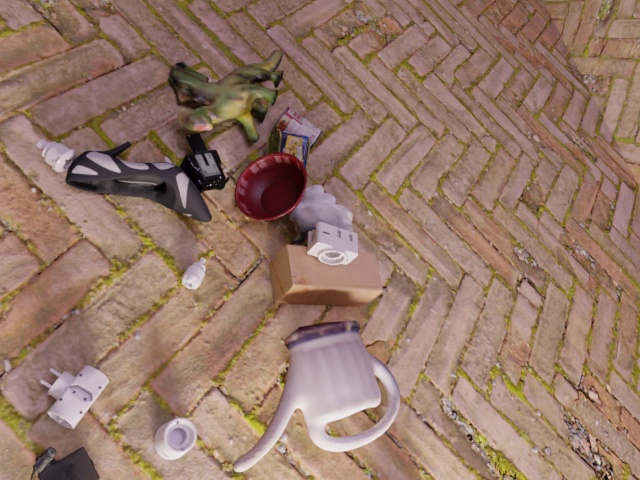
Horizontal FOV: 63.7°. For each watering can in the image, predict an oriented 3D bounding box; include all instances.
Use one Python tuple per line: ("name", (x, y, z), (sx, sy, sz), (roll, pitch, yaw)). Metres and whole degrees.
("watering can", (-0.006, 0.259, 0.905), (0.348, 0.102, 0.228), (-2, 62, -33))

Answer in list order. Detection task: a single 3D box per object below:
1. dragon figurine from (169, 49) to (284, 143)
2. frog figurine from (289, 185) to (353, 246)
("dragon figurine", (-0.218, -0.361, 1.180), (0.242, 0.119, 0.421), (17, 45, -13))
("frog figurine", (0.003, -0.056, 1.104), (0.137, 0.120, 0.162), (2, 66, 5))
